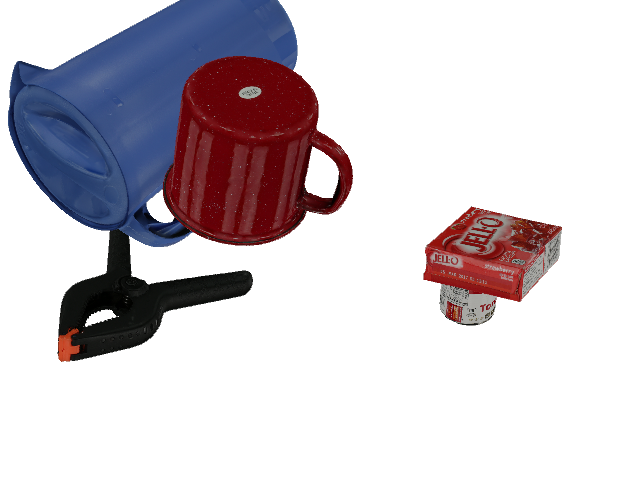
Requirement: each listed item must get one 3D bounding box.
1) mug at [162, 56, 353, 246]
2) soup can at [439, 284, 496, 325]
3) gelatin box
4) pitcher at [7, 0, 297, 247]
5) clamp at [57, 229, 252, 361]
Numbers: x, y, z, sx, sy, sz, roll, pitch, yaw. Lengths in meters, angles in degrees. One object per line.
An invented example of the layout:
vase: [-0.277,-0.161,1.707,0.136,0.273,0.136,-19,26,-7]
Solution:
mug: [-0.036,-0.053,0.648,0.117,0.082,0.093,23,45,9]
soup can: [0.175,0.041,1.246,0.068,0.102,0.068,0,38,0]
gelatin box: [0.125,0.008,0.770,0.073,0.030,0.089,14,27,27]
pitcher: [-0.123,-0.117,0.897,0.145,0.149,0.242,22,48,31]
clamp: [-0.187,0.048,1.022,0.165,0.036,0.209,26,36,24]
